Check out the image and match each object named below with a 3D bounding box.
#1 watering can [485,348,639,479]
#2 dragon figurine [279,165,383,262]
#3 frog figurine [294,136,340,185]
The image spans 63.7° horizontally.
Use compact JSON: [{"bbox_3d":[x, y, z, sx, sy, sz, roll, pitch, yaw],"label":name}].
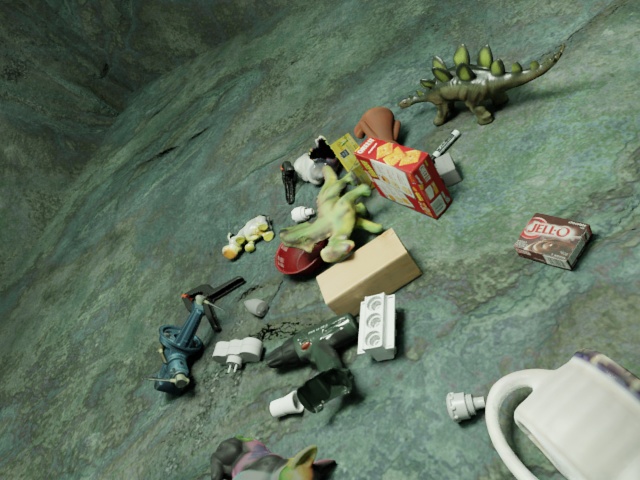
[{"bbox_3d":[0.385,0.286,0.694,0.102,0.225,0.353,51,-4,-37],"label":"watering can"},{"bbox_3d":[0.004,-0.065,1.299,0.244,0.120,0.417,-26,33,-11],"label":"dragon figurine"},{"bbox_3d":[-0.013,-0.222,1.566,0.122,0.141,0.156,14,-36,-17],"label":"frog figurine"}]
